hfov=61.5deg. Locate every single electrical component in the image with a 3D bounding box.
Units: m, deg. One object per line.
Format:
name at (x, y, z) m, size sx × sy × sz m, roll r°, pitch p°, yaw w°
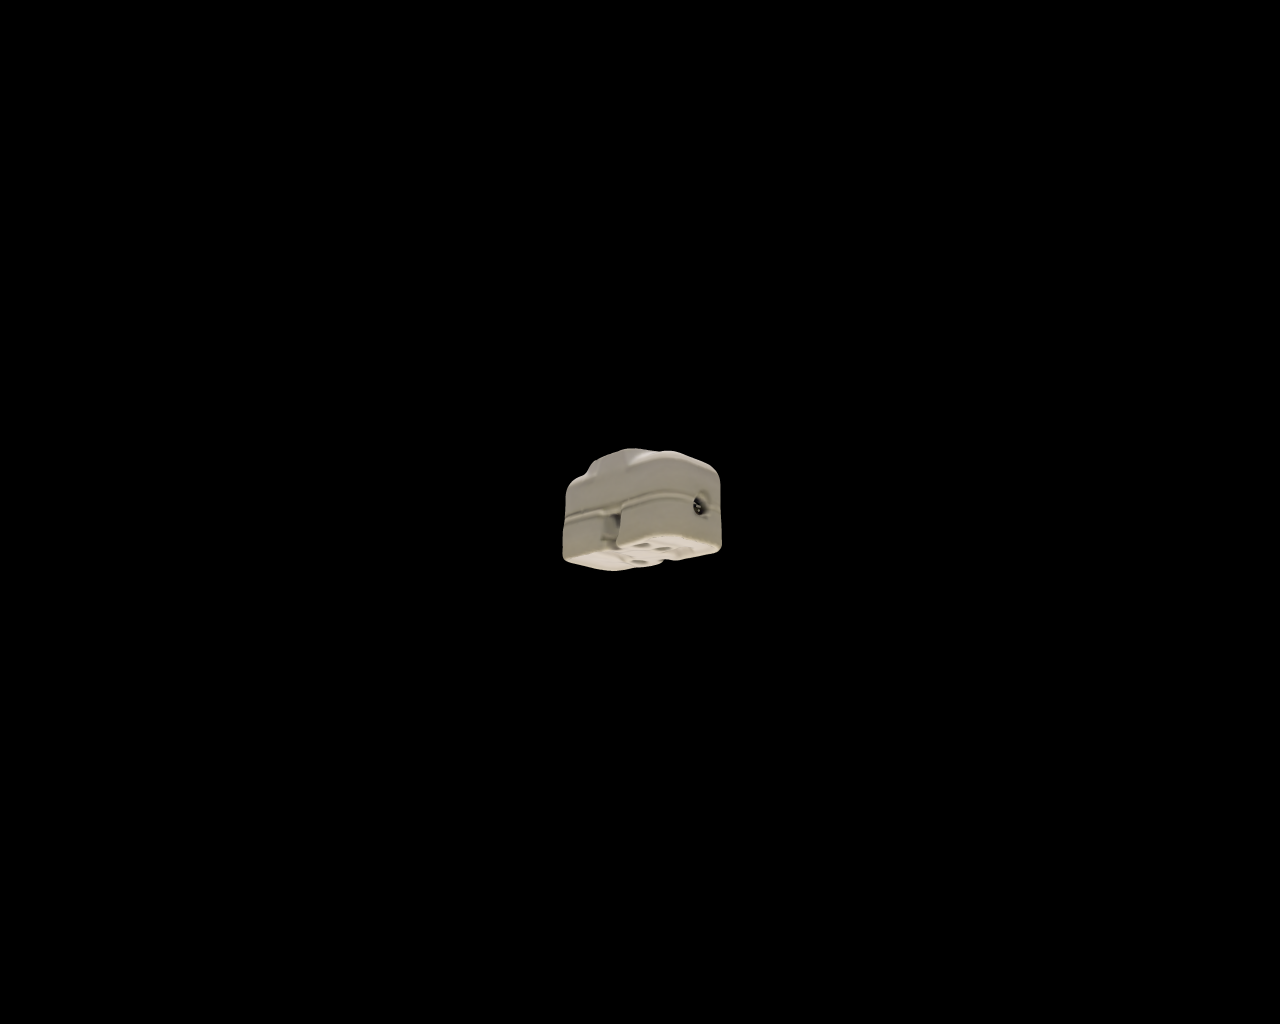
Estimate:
electrical component at (0.001, -0.003, 0.650) m, size 0.095 × 0.059 × 0.054 m, roll -14°, pitch -22°, yaw 40°
